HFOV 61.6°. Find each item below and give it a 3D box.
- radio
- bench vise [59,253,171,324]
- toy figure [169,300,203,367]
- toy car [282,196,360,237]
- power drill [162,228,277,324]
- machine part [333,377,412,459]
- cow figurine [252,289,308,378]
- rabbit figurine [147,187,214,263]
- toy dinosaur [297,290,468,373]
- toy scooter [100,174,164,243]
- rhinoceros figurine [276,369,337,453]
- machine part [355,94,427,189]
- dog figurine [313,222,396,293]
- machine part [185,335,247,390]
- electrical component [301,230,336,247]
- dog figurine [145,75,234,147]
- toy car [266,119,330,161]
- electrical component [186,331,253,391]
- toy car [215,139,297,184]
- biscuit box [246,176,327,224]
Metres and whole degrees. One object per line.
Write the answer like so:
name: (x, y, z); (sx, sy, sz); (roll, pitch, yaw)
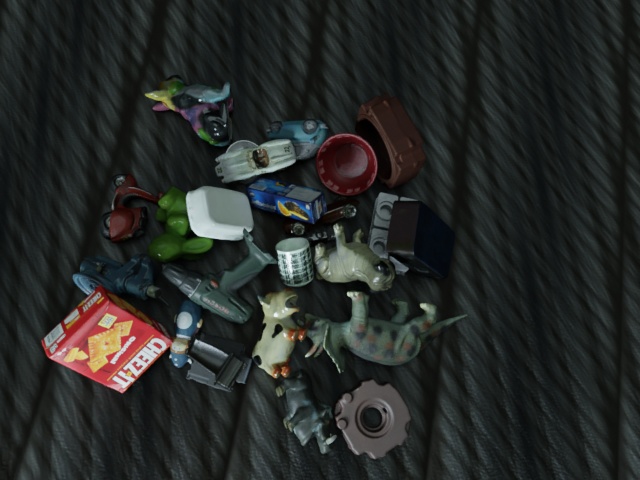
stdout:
radio: (0.241, 0.004, 1.266); (0.073, 0.229, 0.131); (2, 73, 36)
bench vise: (-0.484, 0.133, 1.220); (0.224, 0.128, 0.240); (24, 56, 11)
toy figure: (-0.317, 0.218, 1.252); (0.064, 0.057, 0.154); (0, 71, 37)
toy car: (0.004, -0.057, 1.337); (0.202, 0.089, 0.053); (-19, 109, -11)
power drill: (-0.218, 0.071, 1.249); (0.232, 0.086, 0.207); (43, 80, -13)
machine part: (0.121, 0.405, 1.228); (0.179, 0.056, 0.179); (1, 74, -5)
cow figurine: (-0.100, 0.204, 1.240); (0.127, 0.085, 0.194); (23, 95, 23)
rabbit figurine: (-0.340, -0.011, 1.286); (0.159, 0.121, 0.170); (31, 58, -17)
toy dinosaur: (0.150, 0.225, 1.256); (0.405, 0.131, 0.192); (11, 86, -5)
toy scooter: (-0.455, -0.076, 1.317); (0.135, 0.075, 0.184); (5, 69, -3)
rhinoceros figurine: (-0.029, 0.390, 1.218); (0.112, 0.073, 0.190); (-19, 74, -20)
machine part: (0.169, -0.242, 1.340); (0.087, 0.201, 0.201); (-27, 78, -11)
dog figurine: (0.077, 0.076, 1.247); (0.121, 0.172, 0.191); (4, 37, -35)
machine part: (-0.238, 0.268, 1.193); (0.139, 0.039, 0.084); (34, 80, 5)
electrical component: (-0.003, -0.004, 1.331); (0.094, 0.063, 0.021); (-11, 75, -8)
dog figurine: (-0.335, -0.333, 1.384); (0.219, 0.108, 0.191); (1, 77, 1)
toy car: (-0.055, -0.254, 1.382); (0.162, 0.109, 0.102); (-3, 92, 4)
electrical component: (-0.226, 0.283, 1.238); (0.134, 0.058, 0.115); (15, 76, 1)
toy car: (-0.159, -0.194, 1.323); (0.202, 0.056, 0.073); (-16, 89, -8)
biscuit box: (-0.084, -0.099, 1.305); (0.203, 0.062, 0.059); (16, 44, 32)
